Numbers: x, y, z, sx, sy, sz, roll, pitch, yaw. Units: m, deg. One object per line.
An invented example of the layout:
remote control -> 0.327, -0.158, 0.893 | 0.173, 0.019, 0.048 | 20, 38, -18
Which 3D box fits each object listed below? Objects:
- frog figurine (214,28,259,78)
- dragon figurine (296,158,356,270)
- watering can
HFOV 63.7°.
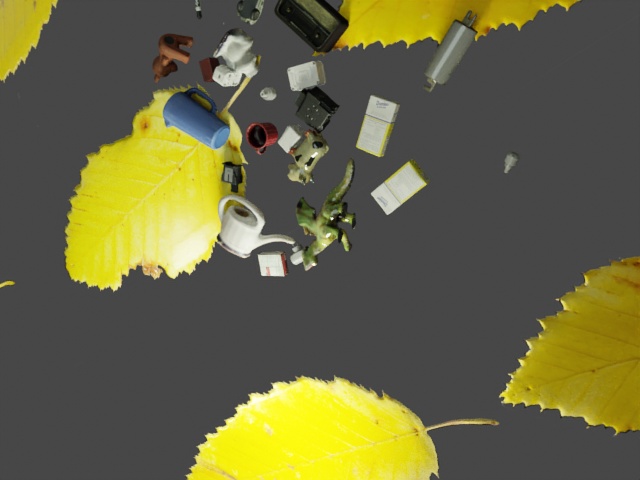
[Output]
frog figurine -> -0.276, -0.654, 1.805 | 0.158, 0.125, 0.135 | 30, 115, -23
dragon figurine -> 0.005, -0.091, 1.800 | 0.243, 0.122, 0.408 | 11, 97, 34
watering can -> -0.267, -0.024, 1.962 | 0.350, 0.105, 0.220 | 36, 120, 15
